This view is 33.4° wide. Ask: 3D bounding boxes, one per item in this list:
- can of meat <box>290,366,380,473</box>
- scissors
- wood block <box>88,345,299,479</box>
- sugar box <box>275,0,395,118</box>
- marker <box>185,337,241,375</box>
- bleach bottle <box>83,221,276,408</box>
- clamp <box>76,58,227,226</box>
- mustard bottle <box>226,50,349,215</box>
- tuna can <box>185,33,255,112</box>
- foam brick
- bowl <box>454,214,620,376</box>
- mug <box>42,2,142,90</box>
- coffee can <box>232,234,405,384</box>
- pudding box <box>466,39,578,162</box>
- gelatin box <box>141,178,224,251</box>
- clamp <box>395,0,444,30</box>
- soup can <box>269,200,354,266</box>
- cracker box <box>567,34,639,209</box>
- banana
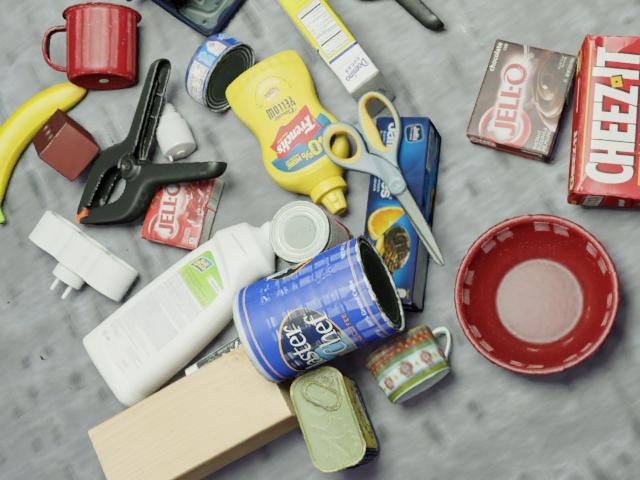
[{"bbox_3d":[0.018,0.184,1.089,0.057,0.084,0.102,-23,73,10],"label":"can of meat"},{"bbox_3d":[0.060,-0.056,1.101,0.096,0.016,0.202,-16,74,15],"label":"scissors"},{"bbox_3d":[-0.125,0.195,1.126,0.206,0.090,0.091,-30,72,8],"label":"wood block"},{"bbox_3d":[0.011,-0.222,1.174,0.048,0.093,0.176,-40,72,5],"label":"sugar box"},{"bbox_3d":[-0.093,0.119,1.170,0.121,0.020,0.020,-33,72,7],"label":"marker"},{"bbox_3d":[-0.134,0.070,1.171,0.251,0.068,0.103,-38,72,3],"label":"bleach bottle"},{"bbox_3d":[-0.199,-0.078,1.202,0.210,0.036,0.165,-48,61,21],"label":"clamp"},{"bbox_3d":[-0.022,-0.110,1.178,0.096,0.058,0.192,-30,72,2],"label":"mustard bottle"},{"bbox_3d":[-0.113,-0.190,1.207,0.034,0.086,0.086,33,89,21],"label":"tuna can"},{"bbox_3d":[-0.296,-0.111,1.242,0.053,0.051,0.078,-49,28,1],"label":"foam brick"},{"bbox_3d":[0.219,0.058,1.074,0.162,0.055,0.162,-3,77,15],"label":"bowl"},{"bbox_3d":[-0.268,-0.225,1.255,0.117,0.093,0.081,-1,83,-3],"label":"mug"},{"bbox_3d":[-0.001,0.069,1.050,0.140,0.102,0.103,-24,73,15],"label":"coffee can"},{"bbox_3d":[0.214,-0.147,1.127,0.090,0.039,0.113,16,82,18],"label":"pudding box"},{"bbox_3d":[-0.157,-0.035,1.216,0.073,0.030,0.089,12,82,19],"label":"gelatin box"},{"bbox_3d":[0.079,-0.295,1.199,0.172,0.039,0.120,5,75,23],"label":"clamp"},{"bbox_3d":[-0.007,0.001,1.127,0.069,0.102,0.068,-3,78,16],"label":"soup can"},{"bbox_3d":[0.359,-0.111,1.044,0.214,0.072,0.164,5,82,8],"label":"cracker box"},{"bbox_3d":[-0.358,-0.118,1.291,0.069,0.037,0.198,31,90,1],"label":"banana"}]
